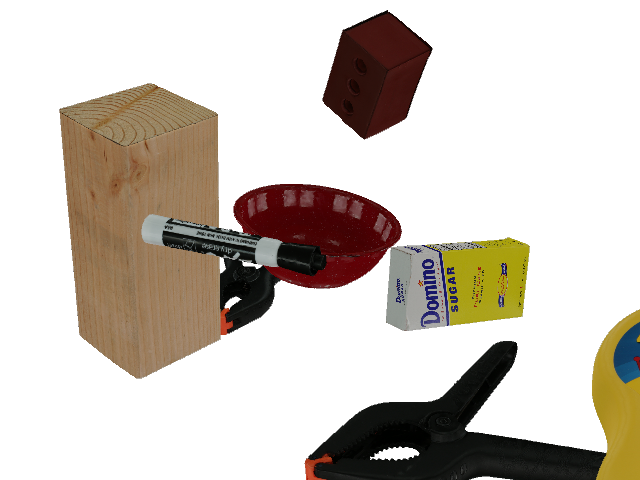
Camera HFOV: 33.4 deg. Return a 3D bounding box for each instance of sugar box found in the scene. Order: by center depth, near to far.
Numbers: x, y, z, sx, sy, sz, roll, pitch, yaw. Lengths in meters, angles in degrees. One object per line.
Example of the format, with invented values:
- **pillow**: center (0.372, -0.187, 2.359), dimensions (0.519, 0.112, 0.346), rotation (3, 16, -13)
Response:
- **sugar box**: center (0.162, 0.050, 1.248), dimensions (0.175, 0.093, 0.048), rotation (-6, 15, -32)

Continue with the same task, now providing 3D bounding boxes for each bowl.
- **bowl**: center (-0.006, 0.001, 1.022), dimensions (0.162, 0.055, 0.162), rotation (7, 24, -3)

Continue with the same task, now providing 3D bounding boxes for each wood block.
- **wood block**: center (-0.142, -0.007, 0.856), dimensions (0.090, 0.206, 0.090), rotation (-24, 38, -38)

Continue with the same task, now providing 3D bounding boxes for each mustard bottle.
- **mustard bottle**: center (0.185, 0.084, 0.533), dimensions (0.096, 0.058, 0.191), rotation (5, 40, 11)

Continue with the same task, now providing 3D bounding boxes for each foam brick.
- **foam brick**: center (0.043, -0.128, 0.830), dimensions (0.051, 0.053, 0.078), rotation (-32, -25, -33)

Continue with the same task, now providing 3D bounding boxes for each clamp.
- **clamp**: center (0.087, 0.134, 0.753), dimensions (0.209, 0.036, 0.165), rotation (-9, 29, -10)
- **clamp**: center (-0.074, 0.046, 1.246), dimensions (0.120, 0.039, 0.171), rotation (-1, 39, 13)

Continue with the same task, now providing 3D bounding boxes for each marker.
- **marker**: center (-0.053, 0.003, 0.658), dimensions (0.121, 0.020, 0.020), rotation (11, 3, 19)
